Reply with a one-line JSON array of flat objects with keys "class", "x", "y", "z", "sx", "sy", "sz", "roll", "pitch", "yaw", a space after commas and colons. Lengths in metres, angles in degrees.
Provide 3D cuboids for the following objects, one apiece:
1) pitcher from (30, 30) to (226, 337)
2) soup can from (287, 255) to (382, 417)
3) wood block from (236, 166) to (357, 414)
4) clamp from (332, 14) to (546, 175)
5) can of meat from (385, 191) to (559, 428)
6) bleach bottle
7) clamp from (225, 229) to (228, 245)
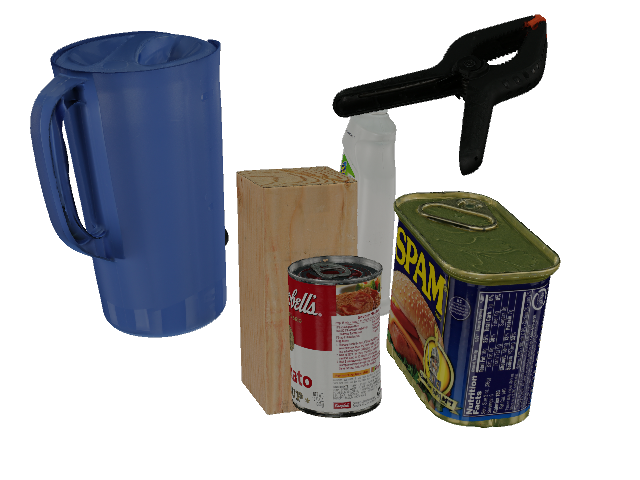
[{"class": "pitcher", "x": -0.147, "y": -0.043, "z": 0.879, "sx": 0.149, "sy": 0.243, "sz": 0.145, "roll": -6, "pitch": 24, "yaw": -8}, {"class": "soup can", "x": 0.011, "y": 0.068, "z": 0.769, "sx": 0.068, "sy": 0.102, "sz": 0.068, "roll": -1, "pitch": 14, "yaw": 0}, {"class": "wood block", "x": -0.021, "y": 0.042, "z": 0.975, "sx": 0.090, "sy": 0.206, "sz": 0.091, "roll": -5, "pitch": 14, "yaw": -18}, {"class": "clamp", "x": 0.138, "y": -0.136, "z": 0.948, "sx": 0.209, "sy": 0.036, "sz": 0.165, "roll": -32, "pitch": 45, "yaw": -20}, {"class": "can of meat", "x": 0.071, "y": 0.032, "z": 0.530, "sx": 0.057, "sy": 0.084, "sz": 0.102, "roll": -3, "pitch": 24, "yaw": -15}, {"class": "bleach bottle", "x": 0.053, "y": -0.044, "z": 1.236, "sx": 0.068, "sy": 0.251, "sz": 0.103, "roll": -2, "pitch": 22, "yaw": -21}, {"class": "clamp", "x": -0.150, "y": 0.034, "z": 1.154, "sx": 0.120, "sy": 0.039, "sz": 0.171, "roll": -13, "pitch": 38, "yaw": -7}]
